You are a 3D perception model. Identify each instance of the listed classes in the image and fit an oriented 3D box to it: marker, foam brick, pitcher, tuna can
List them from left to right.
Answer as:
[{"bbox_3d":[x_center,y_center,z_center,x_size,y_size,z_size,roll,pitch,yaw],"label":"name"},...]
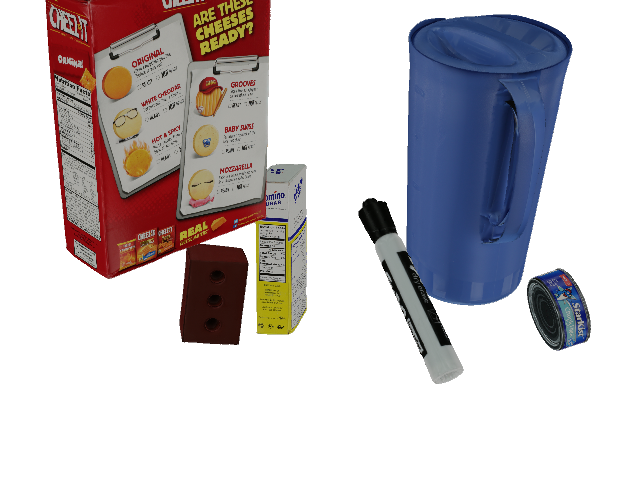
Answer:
[{"bbox_3d":[-0.096,0.047,0.952,0.053,0.078,0.051,4,14,-11],"label":"foam brick"},{"bbox_3d":[0.051,0.026,0.627,0.020,0.121,0.020,-19,-25,-9],"label":"marker"},{"bbox_3d":[0.138,-0.062,0.924,0.145,0.243,0.149,19,36,25],"label":"pitcher"},{"bbox_3d":[0.259,0.076,1.167,0.033,0.086,0.086,-17,3,-10],"label":"tuna can"}]

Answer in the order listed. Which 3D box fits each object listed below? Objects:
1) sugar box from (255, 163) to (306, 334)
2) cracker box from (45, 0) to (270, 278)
[{"bbox_3d":[-0.044,0.009,1.194,0.048,0.176,0.093,1,16,11],"label":"sugar box"},{"bbox_3d":[-0.120,-0.099,0.819,0.163,0.214,0.072,-23,36,-39],"label":"cracker box"}]
